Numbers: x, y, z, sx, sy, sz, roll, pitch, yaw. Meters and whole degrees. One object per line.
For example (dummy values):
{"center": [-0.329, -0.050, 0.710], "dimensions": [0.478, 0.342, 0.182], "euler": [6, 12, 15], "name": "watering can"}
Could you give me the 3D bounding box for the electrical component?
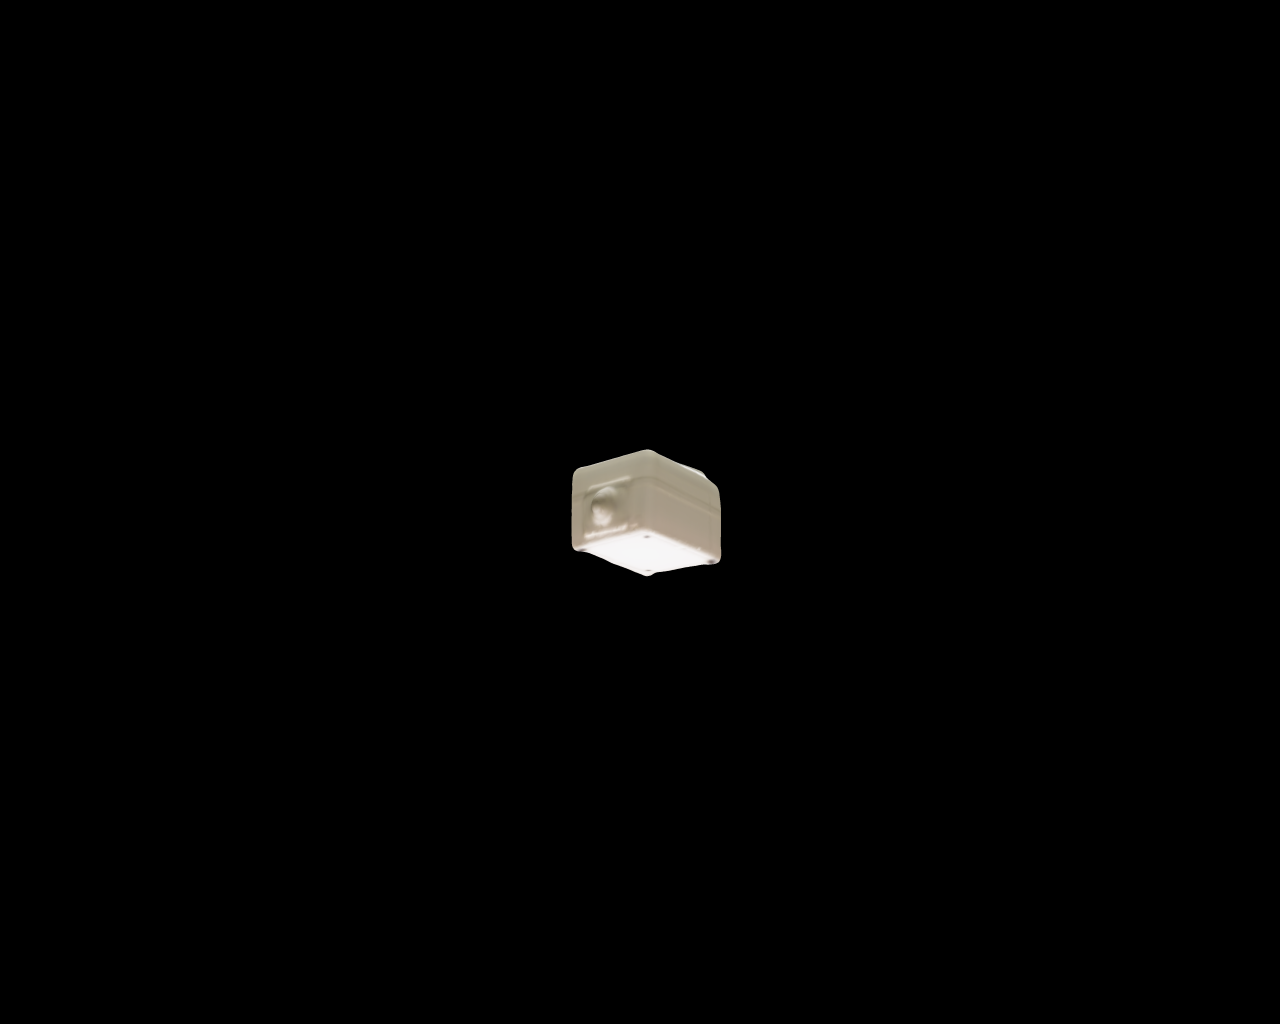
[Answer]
{"center": [0.001, -0.003, 0.650], "dimensions": [0.061, 0.061, 0.096], "euler": [-14, -24, 33], "name": "electrical component"}
